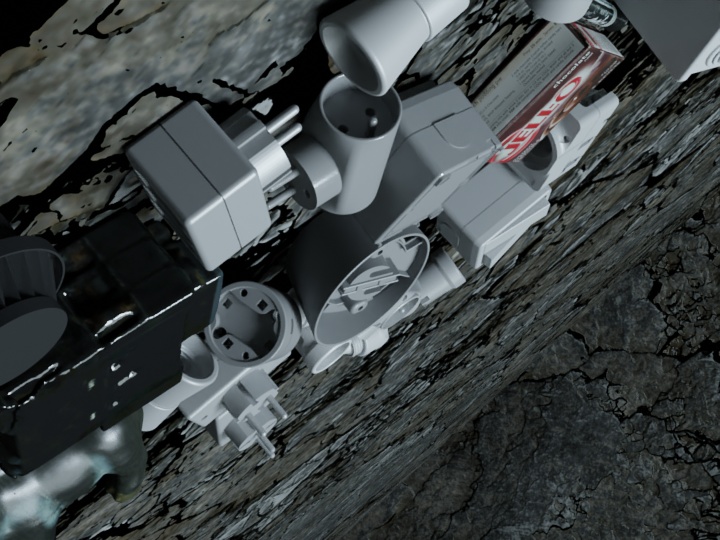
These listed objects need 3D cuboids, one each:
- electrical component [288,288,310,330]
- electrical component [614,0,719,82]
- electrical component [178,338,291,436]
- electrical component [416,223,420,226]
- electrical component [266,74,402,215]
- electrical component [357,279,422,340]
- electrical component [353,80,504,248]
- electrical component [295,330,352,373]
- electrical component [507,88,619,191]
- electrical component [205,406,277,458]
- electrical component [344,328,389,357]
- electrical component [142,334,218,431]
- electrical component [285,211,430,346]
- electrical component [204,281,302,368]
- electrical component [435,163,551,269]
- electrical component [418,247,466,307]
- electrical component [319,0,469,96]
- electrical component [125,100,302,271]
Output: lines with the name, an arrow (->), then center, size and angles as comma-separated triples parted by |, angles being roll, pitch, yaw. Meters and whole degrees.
electrical component -> -0.034, 0.025, 0.780 | 0.078, 0.040, 0.040 | -22, 156, -51
electrical component -> 0.224, -0.188, 0.710 | 0.048, 0.099, 0.099 | -18, 156, -28
electrical component -> -0.082, 0.081, 0.749 | 0.083, 0.075, 0.047 | -40, 165, -5
electrical component -> 0.026, -0.032, 0.783 | 0.061, 0.035, 0.035 | -49, 164, 20
electrical component -> -0.019, -0.058, 0.573 | 0.079, 0.043, 0.077 | -35, 164, -23
electrical component -> 0.007, 0.032, 0.901 | 0.079, 0.044, 0.077 | -45, 165, 14
electrical component -> 0.027, -0.064, 0.653 | 0.062, 0.061, 0.096 | -29, 169, -40
electrical component -> -0.036, 0.051, 0.842 | 0.040, 0.046, 0.040 | -38, 165, -12
electrical component -> 0.150, -0.110, 0.841 | 0.056, 0.050, 0.089 | -34, 164, -30
electrical component -> -0.089, 0.112, 0.823 | 0.047, 0.075, 0.083 | -36, 165, -18
electrical component -> -0.005, 0.064, 0.983 | 0.061, 0.035, 0.035 | -27, 160, -35
electrical component -> -0.127, 0.073, 0.686 | 0.065, 0.044, 0.044 | -44, 166, 28
electrical component -> 0.000, 0.000, 0.723 | 0.099, 0.064, 0.099 | -23, 148, -15
electrical component -> -0.068, 0.035, 0.700 | 0.055, 0.055, 0.047 | -43, 169, 8
electrical component -> 0.118, -0.053, 0.901 | 0.096, 0.061, 0.061 | -39, 165, -10
electrical component -> 0.068, 0.007, 0.998 | 0.046, 0.040, 0.040 | -36, 166, 4
electrical component -> 0.019, -0.118, 0.502 | 0.065, 0.044, 0.044 | -43, 166, -13
electrical component -> -0.058, -0.048, 0.493 | 0.077, 0.047, 0.065 | -38, 165, -11
